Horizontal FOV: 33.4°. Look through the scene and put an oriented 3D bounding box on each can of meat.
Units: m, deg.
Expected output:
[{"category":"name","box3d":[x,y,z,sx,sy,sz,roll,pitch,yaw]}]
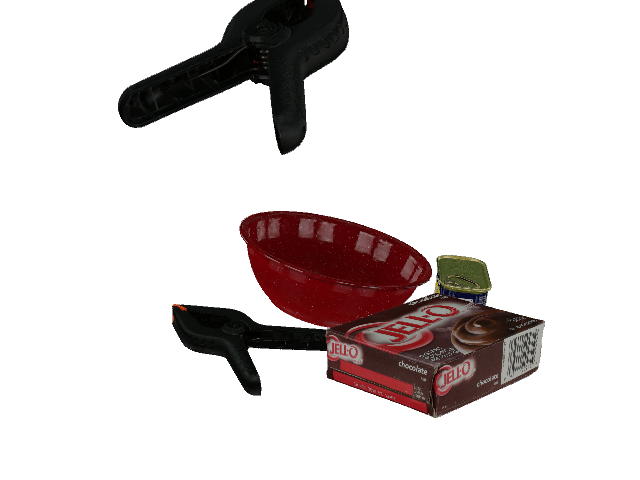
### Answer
[{"category":"can of meat","box3d":[0.156,0.073,1.202,0.057,0.084,0.102,6,19,1]}]

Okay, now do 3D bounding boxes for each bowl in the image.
[{"category":"bowl","box3d":[0.008,0.029,0.876,0.162,0.055,0.162,12,18,-4]}]

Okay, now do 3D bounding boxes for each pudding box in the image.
[{"category":"pudding box","box3d":[0.073,0.069,0.673,0.090,0.039,0.113,15,19,43]}]

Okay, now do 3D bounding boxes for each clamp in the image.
[{"category":"clamp","box3d":[-0.102,0.120,1.262,0.210,0.036,0.164,14,23,27]},{"category":"clamp","box3d":[-0.026,-0.108,0.644,0.120,0.039,0.171,24,53,27]}]
